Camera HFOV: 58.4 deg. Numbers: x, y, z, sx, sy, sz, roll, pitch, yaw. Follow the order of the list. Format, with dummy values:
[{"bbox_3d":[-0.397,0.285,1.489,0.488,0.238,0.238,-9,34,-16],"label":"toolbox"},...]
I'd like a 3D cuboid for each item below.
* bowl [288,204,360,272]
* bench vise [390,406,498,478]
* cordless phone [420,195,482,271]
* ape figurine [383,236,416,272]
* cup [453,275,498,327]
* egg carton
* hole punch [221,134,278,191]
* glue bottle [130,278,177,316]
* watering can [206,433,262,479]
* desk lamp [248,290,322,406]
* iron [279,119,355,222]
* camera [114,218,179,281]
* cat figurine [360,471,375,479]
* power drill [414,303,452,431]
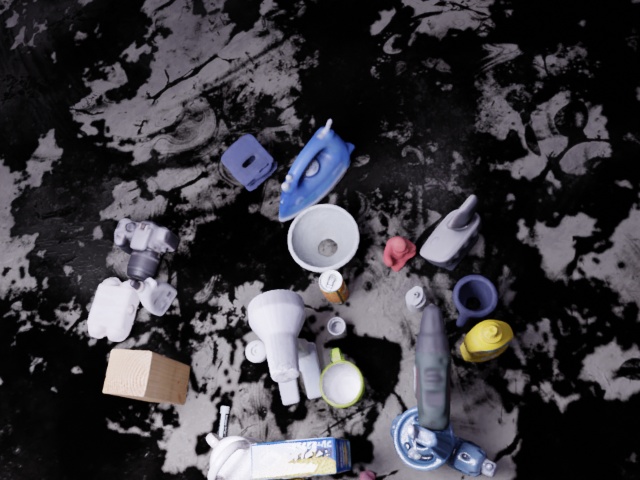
[{"bbox_3d":[0.012,0.005,1.336,0.167,0.075,0.167,-3,70,9],"label":"bowl"},{"bbox_3d":[0.232,0.377,1.082,0.207,0.220,0.121,3,71,11],"label":"bench vise"},{"bbox_3d":[0.286,-0.022,1.238,0.094,0.185,0.148,34,79,20],"label":"cordless phone"},{"bbox_3d":[0.178,0.021,1.291,0.077,0.092,0.076,-9,69,7],"label":"ape figurine"},{"bbox_3d":[0.322,0.141,1.221,0.091,0.095,0.118,27,77,18],"label":"cup"},{"bbox_3d":[-0.487,0.165,1.367,0.107,0.069,0.150,6,71,12],"label":"egg carton"},{"bbox_3d":[-0.175,-0.195,1.433,0.109,0.091,0.101,-44,69,-7],"label":"hole punch"},{"bbox_3d":[-0.389,0.120,1.311,0.037,0.173,0.078,28,77,19],"label":"glue bottle"},{"bbox_3d":[-0.160,0.446,1.140,0.172,0.194,0.101,12,73,14],"label":"watering can"},{"bbox_3d":[-0.066,0.225,1.194,0.118,0.214,0.203,-16,68,4],"label":"desk lamp"},{"bbox_3d":[-0.030,-0.168,1.371,0.118,0.142,0.258,33,79,19],"label":"iron"},{"bbox_3d":[-0.438,0.024,1.394,0.143,0.101,0.137,10,72,13],"label":"camera"},{"bbox_3d":[0.119,0.506,1.110,0.127,0.118,0.067,25,76,18],"label":"cat figurine"},{"bbox_3d":[0.222,0.259,1.133,0.075,0.209,0.229,-2,70,10],"label":"power drill"}]
